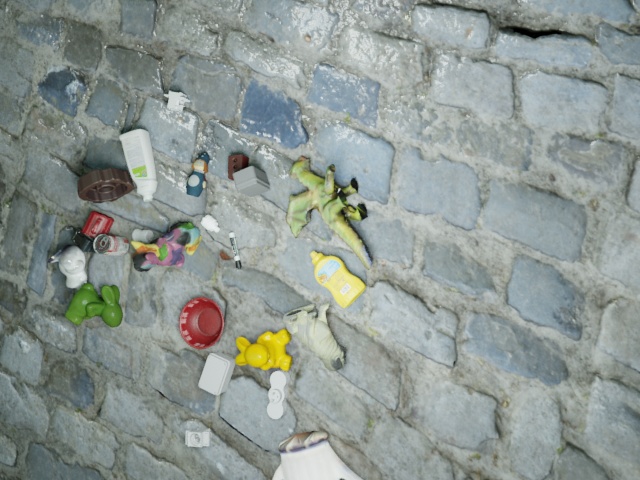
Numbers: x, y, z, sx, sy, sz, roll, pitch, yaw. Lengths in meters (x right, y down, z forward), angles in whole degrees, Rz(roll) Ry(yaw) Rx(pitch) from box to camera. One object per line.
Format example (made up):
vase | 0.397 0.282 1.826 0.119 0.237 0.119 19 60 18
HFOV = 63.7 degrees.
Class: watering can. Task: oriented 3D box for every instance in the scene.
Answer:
watering can | 0.013 0.650 1.447 0.346 0.103 0.226 -18 78 15

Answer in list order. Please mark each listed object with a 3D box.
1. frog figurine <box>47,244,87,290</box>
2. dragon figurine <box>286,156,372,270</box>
frog figurine | -0.854 0.098 1.798 0.158 0.136 0.125 47 56 -15
dragon figurine | 0.005 -0.079 1.570 0.240 0.122 0.415 -22 74 32
